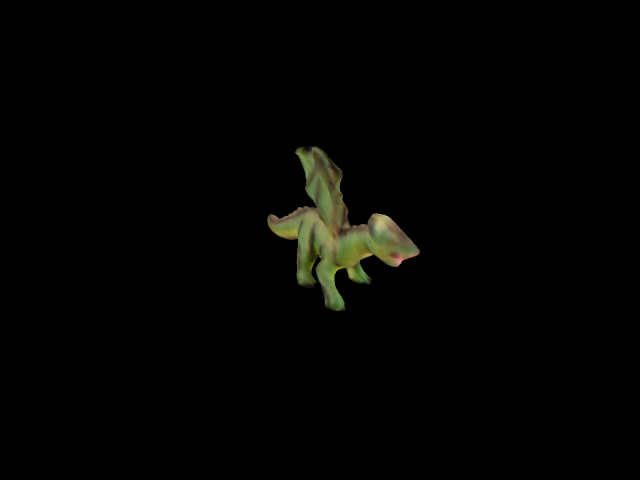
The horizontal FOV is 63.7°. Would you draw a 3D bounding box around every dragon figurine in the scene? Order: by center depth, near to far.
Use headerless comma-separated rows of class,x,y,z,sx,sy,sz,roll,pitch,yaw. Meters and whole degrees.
dragon figurine,0.003,-0.043,0.850,0.123,0.237,0.416,-20,36,-30
